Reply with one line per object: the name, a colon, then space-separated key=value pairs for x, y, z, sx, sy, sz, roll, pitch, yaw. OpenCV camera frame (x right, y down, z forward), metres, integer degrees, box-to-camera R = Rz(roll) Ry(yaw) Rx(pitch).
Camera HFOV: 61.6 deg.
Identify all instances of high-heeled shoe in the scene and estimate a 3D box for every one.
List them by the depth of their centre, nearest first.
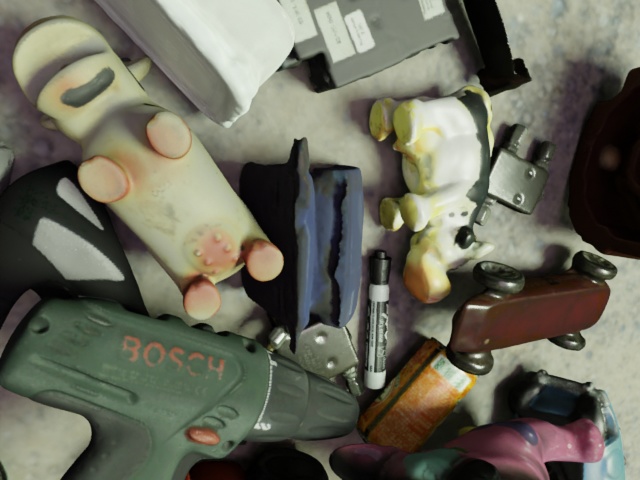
high-heeled shoe: x=-0.132 y=0.057 z=0.403 sx=0.248 sy=0.086 sz=0.145 roll=38 pitch=56 yaw=-36

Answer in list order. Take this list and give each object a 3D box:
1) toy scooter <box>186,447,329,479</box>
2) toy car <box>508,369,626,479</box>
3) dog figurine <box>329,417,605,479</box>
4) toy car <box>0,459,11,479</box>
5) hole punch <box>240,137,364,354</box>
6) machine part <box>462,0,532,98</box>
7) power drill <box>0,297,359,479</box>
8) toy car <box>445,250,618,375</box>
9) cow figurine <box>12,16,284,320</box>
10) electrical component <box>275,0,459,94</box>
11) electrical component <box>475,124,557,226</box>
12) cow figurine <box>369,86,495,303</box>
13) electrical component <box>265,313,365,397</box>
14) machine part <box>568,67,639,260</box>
toy scooter: x=-0.082 y=0.236 z=0.431 sx=0.184 sy=0.075 sz=0.135 roll=9 pitch=98 yaw=-14
toy car: x=0.235 y=0.205 z=0.506 sx=0.103 sy=0.109 sz=0.161 roll=7 pitch=87 yaw=-39
dog figurine: x=0.101 y=0.191 z=0.396 sx=0.219 sy=0.191 sz=0.108 roll=5 pitch=68 yaw=-22
toy car: x=-0.295 y=0.135 z=0.364 sx=0.073 sy=0.056 sz=0.201 roll=-35 pitch=109 yaw=-13
hole punch: x=-0.001 y=-0.001 z=0.392 sx=0.092 sy=0.116 sz=0.142 roll=0 pitch=101 yaw=-24
machine part: x=0.122 y=-0.180 z=0.409 sx=0.039 sy=0.084 sz=0.138 roll=-22 pitch=115 yaw=15
power drill: x=-0.093 y=0.149 z=0.316 sx=0.232 sy=0.086 sz=0.207 roll=32 pitch=73 yaw=-23
toy car: x=0.179 y=0.057 z=0.460 sx=0.202 sy=0.053 sz=0.089 roll=-3 pitch=118 yaw=-33
cow figurine: x=-0.112 y=-0.053 z=0.349 sx=0.085 sy=0.127 sz=0.194 roll=-38 pitch=115 yaw=-6
electrical component: x=0.019 y=-0.175 z=0.391 sx=0.134 sy=0.058 sz=0.114 roll=-23 pitch=104 yaw=-10
electrical component: x=0.170 y=-0.051 z=0.474 sx=0.063 sy=0.021 sz=0.094 roll=24 pitch=93 yaw=-18
cow figurine: x=0.101 y=-0.036 z=0.437 sx=0.098 sy=0.068 sz=0.167 roll=-13 pitch=104 yaw=-19
electrical component: x=-0.007 y=0.098 z=0.441 sx=0.078 sy=0.045 sz=0.102 roll=-18 pitch=104 yaw=-10
machine part: x=0.284 y=-0.059 z=0.429 sx=0.056 sy=0.179 sz=0.179 roll=11 pitch=97 yaw=-20
